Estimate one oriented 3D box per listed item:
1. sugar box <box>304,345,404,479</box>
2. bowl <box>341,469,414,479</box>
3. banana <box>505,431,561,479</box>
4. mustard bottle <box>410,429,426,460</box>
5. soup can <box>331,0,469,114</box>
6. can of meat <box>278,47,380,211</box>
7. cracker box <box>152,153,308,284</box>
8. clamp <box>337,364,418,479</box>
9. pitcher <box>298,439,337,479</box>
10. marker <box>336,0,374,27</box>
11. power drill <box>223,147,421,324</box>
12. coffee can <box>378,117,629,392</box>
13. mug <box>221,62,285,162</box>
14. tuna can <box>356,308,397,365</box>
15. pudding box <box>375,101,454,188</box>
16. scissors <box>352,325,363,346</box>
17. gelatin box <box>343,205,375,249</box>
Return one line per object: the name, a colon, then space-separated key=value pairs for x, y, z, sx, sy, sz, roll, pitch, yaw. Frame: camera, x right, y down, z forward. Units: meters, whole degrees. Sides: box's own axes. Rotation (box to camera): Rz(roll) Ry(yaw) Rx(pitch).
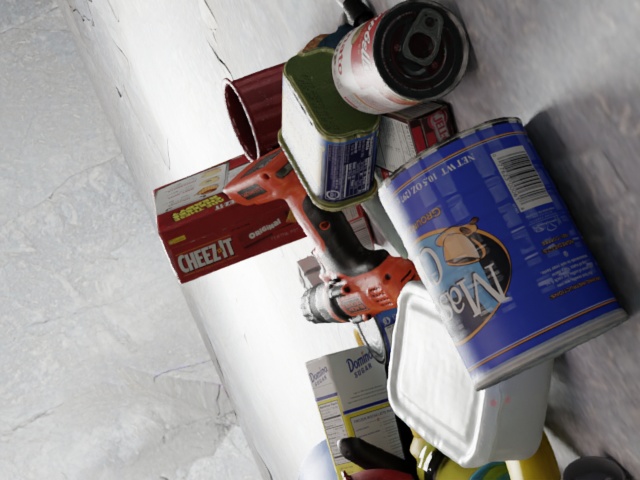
sugar box: x=0.050 y=0.202 z=1.133 sx=0.048 sy=0.093 sz=0.176 roll=-29 pitch=75 yaw=43
bowl: x=0.084 y=0.267 z=0.971 sx=0.162 sy=0.055 sz=0.162 roll=58 pitch=177 yaw=4
banana: x=0.152 y=0.167 z=0.839 sx=0.198 sy=0.037 sz=0.070 roll=-120 pitch=47 yaw=-61
mustard bottle: x=0.132 y=0.242 z=1.037 sx=0.096 sy=0.058 sz=0.191 roll=-69 pitch=-43 yaw=-86
soup can: x=0.053 y=-0.125 z=0.745 sx=0.068 sy=0.068 sz=0.102 roll=69 pitch=166 yaw=-7
can of meat: x=0.007 y=-0.089 z=0.843 sx=0.084 sy=0.057 sz=0.102 roll=93 pitch=154 yaw=-53
cracker box: x=-0.100 y=-0.034 z=1.202 sx=0.214 sy=0.164 sz=0.072 roll=-125 pitch=14 yaw=-71
clamp: x=0.101 y=0.232 z=1.104 sx=0.210 sy=0.036 sz=0.164 roll=55 pitch=-146 yaw=-18
pitcher: x=0.060 y=0.335 z=1.224 sx=0.243 sy=0.145 sz=0.149 roll=-108 pitch=0 yaw=-60
marker: x=0.010 y=-0.214 z=0.870 sx=0.121 sy=0.020 sz=0.020 roll=59 pitch=164 yaw=30
power drill: x=-0.007 y=0.001 z=1.028 sx=0.187 sy=0.057 sz=0.185 roll=50 pitch=148 yaw=-12
coffee can: x=0.112 y=0.009 z=0.665 sx=0.140 sy=0.102 sz=0.103 roll=64 pitch=166 yaw=13
mug: x=-0.038 y=-0.122 z=1.066 sx=0.117 sy=0.081 sz=0.093 roll=62 pitch=165 yaw=21
tuna can: x=0.063 y=0.085 z=1.108 sx=0.086 sy=0.033 sz=0.086 roll=60 pitch=164 yaw=28
pudding box: x=0.072 y=-0.066 z=0.833 sx=0.114 sy=0.039 sz=0.090 roll=33 pitch=142 yaw=64
scissors: x=0.080 y=0.169 z=1.215 sx=0.096 sy=0.016 sz=0.202 roll=163 pitch=85 yaw=-78
gelatin box: x=0.021 y=-0.032 z=1.093 sx=0.073 sy=0.030 sz=0.089 roll=-149 pitch=39 yaw=-69
